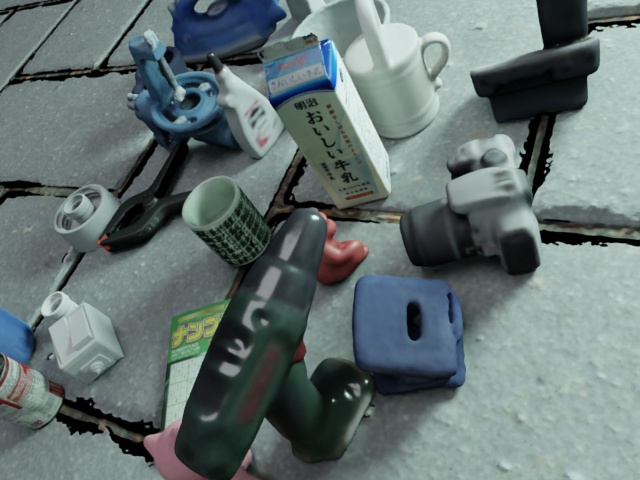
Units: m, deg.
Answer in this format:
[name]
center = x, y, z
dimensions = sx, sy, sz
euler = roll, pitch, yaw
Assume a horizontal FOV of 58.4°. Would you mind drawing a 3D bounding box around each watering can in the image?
[watering can]
center = 0.074, -0.227, 0.734
dimensions = 0.173, 0.195, 0.100
euler = -33, 47, 3

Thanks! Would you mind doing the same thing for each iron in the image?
[iron]
center = -0.193, -0.427, 1.061
dimensions = 0.257, 0.142, 0.118
euler = -15, 51, 18

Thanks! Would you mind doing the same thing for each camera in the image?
[camera]
center = 0.153, -0.035, 0.611
dimensions = 0.136, 0.101, 0.143
euler = -16, 50, 17

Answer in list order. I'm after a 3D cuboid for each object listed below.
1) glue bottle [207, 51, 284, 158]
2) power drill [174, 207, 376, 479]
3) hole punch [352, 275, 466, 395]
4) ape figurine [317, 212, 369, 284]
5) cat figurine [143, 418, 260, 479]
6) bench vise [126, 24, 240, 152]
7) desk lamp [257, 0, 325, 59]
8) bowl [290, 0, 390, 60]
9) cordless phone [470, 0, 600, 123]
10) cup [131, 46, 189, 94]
[glue bottle]
center = -0.115, -0.201, 0.829
dimensions = 0.037, 0.174, 0.078
euler = 16, 65, 36
[power drill]
center = -0.026, 0.114, 0.521
dimensions = 0.075, 0.209, 0.230
euler = 15, 64, 35
[hole punch]
center = 0.088, 0.086, 0.561
dimensions = 0.101, 0.091, 0.108
euler = -12, 52, 20
[ape figurine]
center = 0.006, 0.002, 0.667
dimensions = 0.076, 0.092, 0.077
euler = -40, 48, -5
[cat figurine]
center = -0.107, 0.219, 0.547
dimensions = 0.127, 0.118, 0.067
euler = 29, 73, 40
[bench vise]
center = -0.242, -0.218, 0.877
dimensions = 0.206, 0.220, 0.121
euler = -6, 54, 24
[desk lamp]
center = -0.050, -0.431, 0.939
dimensions = 0.117, 0.214, 0.203
euler = 29, 73, 40
[bowl]
center = 0.038, -0.298, 0.887
dimensions = 0.167, 0.075, 0.167
euler = -14, 51, 18
[cordless phone]
center = 0.240, -0.236, 0.658
dimensions = 0.147, 0.186, 0.094
euler = -13, 51, 19
[cup]
center = -0.272, -0.270, 1.017
dimensions = 0.091, 0.095, 0.118
euler = 20, 68, 37
